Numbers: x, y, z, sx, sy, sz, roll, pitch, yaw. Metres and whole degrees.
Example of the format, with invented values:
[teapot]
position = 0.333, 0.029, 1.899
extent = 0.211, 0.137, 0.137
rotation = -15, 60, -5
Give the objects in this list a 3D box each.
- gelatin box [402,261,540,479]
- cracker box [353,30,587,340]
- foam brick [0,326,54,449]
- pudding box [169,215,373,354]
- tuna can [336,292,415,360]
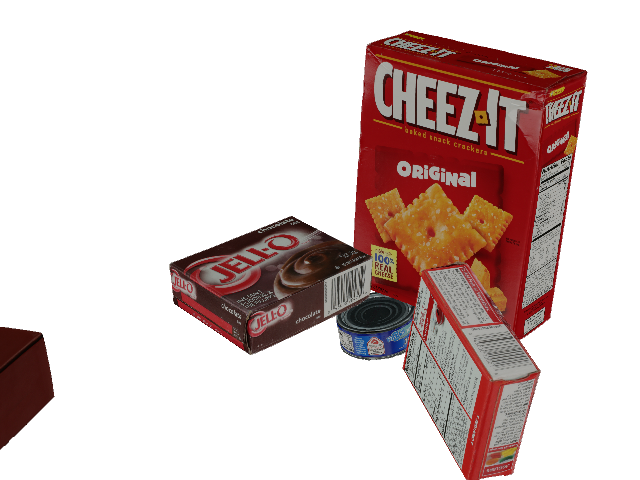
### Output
[gelatin box]
position = 0.076, 0.066, 0.551
extent = 0.030, 0.073, 0.089
rotation = -8, 39, -17
[cracker box]
position = 0.111, -0.044, 0.855
extent = 0.164, 0.214, 0.071
rotation = 21, 31, 33
[foam brick]
position = -0.221, 0.098, 0.701
extent = 0.053, 0.051, 0.078
rotation = 6, 29, 23
[pudding box]
position = -0.034, 0.028, 0.739
extent = 0.113, 0.039, 0.090
rotation = -21, 34, -36
[tuna can]
position = 0.060, 0.087, 1.102
extent = 0.086, 0.034, 0.086
rotation = -9, 25, 4
